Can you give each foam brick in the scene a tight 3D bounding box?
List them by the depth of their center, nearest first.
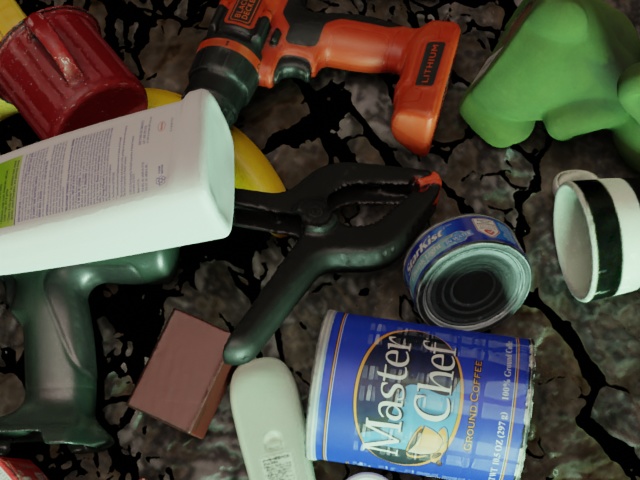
[{"bbox_3d":[-0.094,0.096,0.762,0.051,0.053,0.078,23,78,10],"label":"foam brick"}]

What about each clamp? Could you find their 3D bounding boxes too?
[{"bbox_3d":[-0.005,0.001,0.742,0.209,0.036,0.165,-12,52,-15],"label":"clamp"}]

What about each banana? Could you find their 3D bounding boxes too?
[{"bbox_3d":[-0.097,-0.070,0.818,0.198,0.037,0.070,24,105,13],"label":"banana"}]

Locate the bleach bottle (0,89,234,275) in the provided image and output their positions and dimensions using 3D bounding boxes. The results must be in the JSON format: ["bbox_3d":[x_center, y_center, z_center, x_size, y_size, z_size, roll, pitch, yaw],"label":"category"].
[{"bbox_3d":[-0.186,-0.028,0.722,0.251,0.068,0.102,-10,53,11],"label":"bleach bottle"}]

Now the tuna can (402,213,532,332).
[{"bbox_3d":[0.103,0.025,0.746,0.086,0.086,0.034,-17,38,0],"label":"tuna can"}]

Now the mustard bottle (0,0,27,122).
[{"bbox_3d":[-0.298,-0.108,0.831,0.191,0.058,0.096,-37,73,-5],"label":"mustard bottle"}]

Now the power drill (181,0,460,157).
[{"bbox_3d":[0.000,-0.123,0.793,0.187,0.057,0.184,16,61,6],"label":"power drill"}]

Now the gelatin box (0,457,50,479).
[{"bbox_3d":[-0.234,0.191,0.738,0.089,0.073,0.030,-44,78,-8],"label":"gelatin box"}]

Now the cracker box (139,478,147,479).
[{"bbox_3d":[-0.138,0.292,0.705,0.164,0.072,0.214,-27,74,-4],"label":"cracker box"}]

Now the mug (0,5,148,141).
[{"bbox_3d":[-0.179,-0.115,0.764,0.093,0.117,0.081,-34,65,-15],"label":"mug"}]

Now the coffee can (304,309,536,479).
[{"bbox_3d":[0.067,0.107,0.719,0.140,0.103,0.103,8,76,6],"label":"coffee can"}]
